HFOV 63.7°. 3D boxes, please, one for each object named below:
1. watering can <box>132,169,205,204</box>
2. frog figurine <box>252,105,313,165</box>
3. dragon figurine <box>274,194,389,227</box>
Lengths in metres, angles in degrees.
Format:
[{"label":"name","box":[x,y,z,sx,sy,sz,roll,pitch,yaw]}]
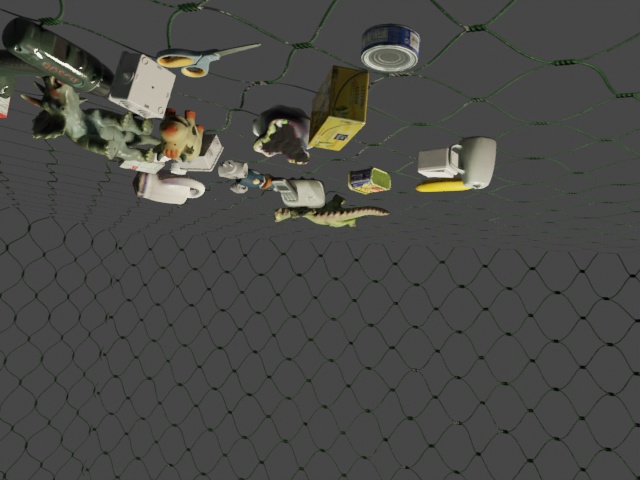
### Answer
[{"label":"watering can","box":[-0.516,-0.172,1.735,0.224,0.105,0.345,9,171,-24]},{"label":"frog figurine","box":[-0.072,-0.234,1.088,0.137,0.120,0.163,-4,-152,2]},{"label":"dragon figurine","box":[0.005,-0.088,1.752,0.409,0.122,0.244,-1,-173,42]}]
